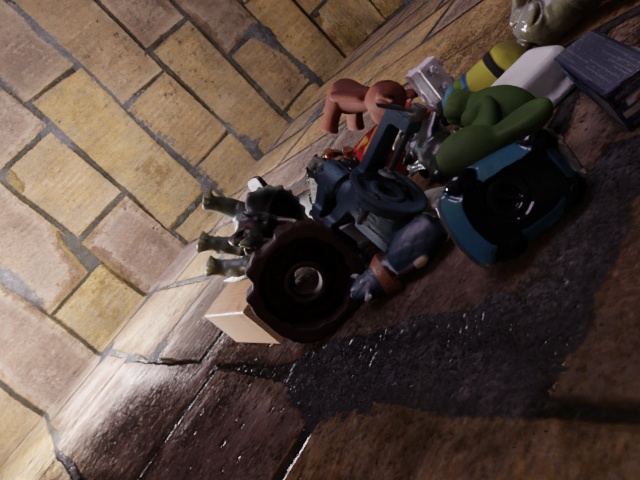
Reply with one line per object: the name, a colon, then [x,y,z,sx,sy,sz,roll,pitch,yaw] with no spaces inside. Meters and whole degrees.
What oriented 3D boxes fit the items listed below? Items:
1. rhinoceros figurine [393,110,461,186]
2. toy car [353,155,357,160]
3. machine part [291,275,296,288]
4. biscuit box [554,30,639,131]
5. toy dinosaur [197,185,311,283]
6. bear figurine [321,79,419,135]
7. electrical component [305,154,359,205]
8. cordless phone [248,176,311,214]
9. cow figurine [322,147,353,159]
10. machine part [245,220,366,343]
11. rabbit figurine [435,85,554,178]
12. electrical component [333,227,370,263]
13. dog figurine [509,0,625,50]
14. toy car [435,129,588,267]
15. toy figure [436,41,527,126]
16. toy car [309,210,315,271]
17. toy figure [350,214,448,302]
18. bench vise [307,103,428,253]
rhinoceros figurine: [0.188,-0.146,0.882,0.112,0.073,0.190,-61,27,17]
toy car: [0.041,-0.154,1.327,0.202,0.053,0.089,-45,19,0]
machine part: [-0.060,0.040,1.101,0.039,0.084,0.139,3,42,5]
biscuit box: [0.354,-0.202,0.656,0.063,0.059,0.203,-40,18,25]
toy dinosaur: [-0.117,0.010,0.996,0.404,0.192,0.131,95,-176,-71]
bear figurine: [0.104,-0.278,1.140,0.120,0.131,0.196,-18,32,-39]
electrical component: [0.045,-0.100,1.046,0.114,0.134,0.058,84,-152,-51]
cordless phone: [-0.070,-0.088,1.211,0.147,0.184,0.089,-26,22,51]
cow figurine: [0.044,-0.140,1.197,0.085,0.127,0.195,-5,37,-5]
machine part: [-0.023,0.059,0.788,0.179,0.179,0.056,-47,13,0]
rabbit figurine: [0.226,-0.124,0.699,0.159,0.121,0.170,3,33,42]
electrical component: [0.027,0.014,0.899,0.045,0.102,0.078,-54,8,-11]
dog figurine: [0.423,-0.385,0.876,0.191,0.121,0.172,38,119,57]
toy car: [0.204,-0.047,0.599,0.162,0.109,0.103,-38,-1,-1]
toy figure: [0.281,-0.268,0.934,0.180,0.089,0.082,-24,32,46]
toy car: [-0.002,-0.003,1.051,0.202,0.056,0.073,-101,30,-69]
toy figure: [0.105,0.033,0.728,0.154,0.058,0.064,-46,10,18]
bench vise: [0.081,-0.102,0.793,0.224,0.129,0.240,52,134,35]
